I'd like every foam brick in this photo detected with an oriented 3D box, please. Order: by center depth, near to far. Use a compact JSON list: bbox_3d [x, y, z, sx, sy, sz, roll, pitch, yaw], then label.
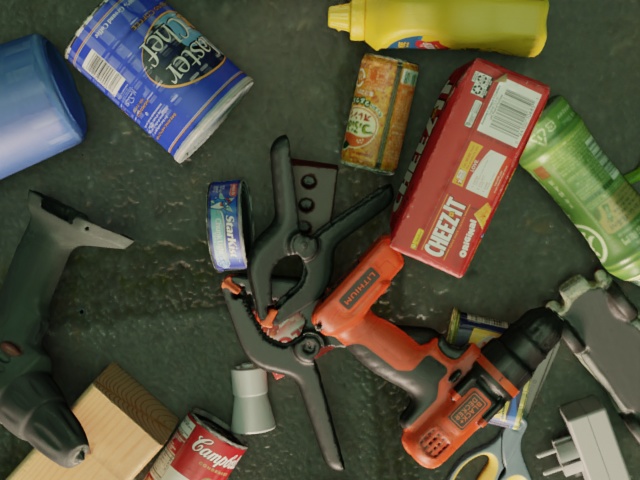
[{"bbox_3d":[-0.012,-0.035,1.010,0.053,0.051,0.078,6,98,1],"label":"foam brick"}]

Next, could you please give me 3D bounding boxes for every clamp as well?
[{"bbox_3d":[-0.006,0.001,0.968,0.120,0.039,0.171,16,95,-5],"label":"clamp"},{"bbox_3d":[-0.011,0.109,1.005,0.210,0.036,0.164,31,93,-4],"label":"clamp"}]

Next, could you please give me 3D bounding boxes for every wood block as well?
[{"bbox_3d":[-0.244,0.231,1.038,0.091,0.090,0.206,42,98,-3],"label":"wood block"}]

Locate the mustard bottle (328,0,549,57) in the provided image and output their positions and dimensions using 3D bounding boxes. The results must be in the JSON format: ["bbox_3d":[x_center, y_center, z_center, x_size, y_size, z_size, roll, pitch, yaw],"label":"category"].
[{"bbox_3d":[0.103,-0.198,0.960,0.191,0.096,0.058,3,99,2],"label":"mustard bottle"}]

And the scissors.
[{"bbox_3d":[0.205,0.198,1.052,0.096,0.016,0.202,39,98,-4],"label":"scissors"}]

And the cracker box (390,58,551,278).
[{"bbox_3d":[0.119,-0.067,0.918,0.072,0.213,0.164,24,98,0],"label":"cracker box"}]

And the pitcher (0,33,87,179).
[{"bbox_3d":[-0.348,-0.109,0.978,0.243,0.145,0.149,-21,135,1],"label":"pitcher"}]

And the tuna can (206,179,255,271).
[{"bbox_3d":[-0.083,-0.014,0.999,0.034,0.086,0.086,-4,98,4],"label":"tuna can"}]

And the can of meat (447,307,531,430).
[{"bbox_3d":[0.157,0.123,1.017,0.084,0.057,0.102,13,95,6],"label":"can of meat"}]

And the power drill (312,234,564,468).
[{"bbox_3d":[0.100,0.084,0.958,0.187,0.057,0.184,44,90,-1],"label":"power drill"}]

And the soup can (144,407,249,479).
[{"bbox_3d":[-0.125,0.223,1.036,0.068,0.068,0.102,34,90,-3],"label":"soup can"}]

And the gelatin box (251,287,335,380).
[{"bbox_3d":[-0.021,0.082,1.038,0.089,0.030,0.073,-29,96,6],"label":"gelatin box"}]

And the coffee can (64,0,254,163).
[{"bbox_3d":[-0.146,-0.155,0.972,0.140,0.103,0.103,42,97,-4],"label":"coffee can"}]

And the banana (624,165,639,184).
[{"bbox_3d":[0.326,-0.144,0.988,0.069,0.037,0.198,5,98,1],"label":"banana"}]
